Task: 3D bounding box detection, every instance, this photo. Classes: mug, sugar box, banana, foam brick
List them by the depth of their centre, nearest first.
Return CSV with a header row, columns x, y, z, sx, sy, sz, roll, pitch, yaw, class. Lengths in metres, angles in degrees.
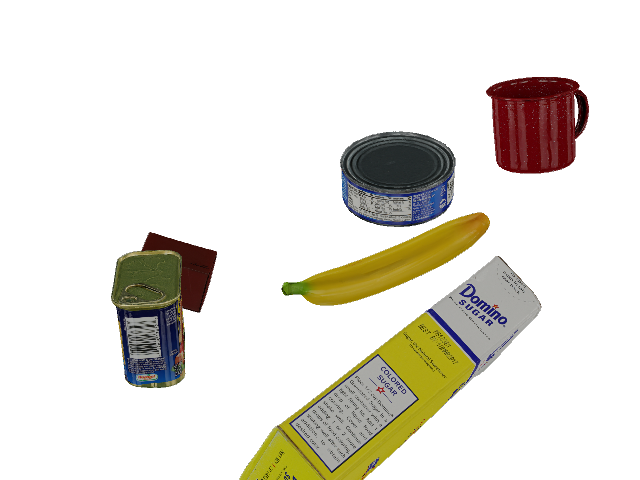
x,y,z,sx,sy,sz,roll,pitch,yaw,class
0.039,0.085,0.576,0.175,0.048,0.093,-31,-17,-33,sugar box
0.065,0.023,0.985,0.198,0.037,0.069,-22,-8,9,banana
0.230,-0.121,1.104,0.117,0.081,0.093,-18,23,-27,mug
-0.156,0.034,1.139,0.078,0.051,0.053,17,29,-3,foam brick

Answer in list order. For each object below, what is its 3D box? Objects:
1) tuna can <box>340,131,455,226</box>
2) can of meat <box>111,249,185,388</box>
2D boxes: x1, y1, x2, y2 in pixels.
x,y,z,sx,sy,sz,roll,pitch,yaw,class
0.058,-0.046,0.802,0.086,0.034,0.086,-2,35,1,tuna can
-0.146,0.068,0.925,0.057,0.084,0.102,-4,25,-5,can of meat
